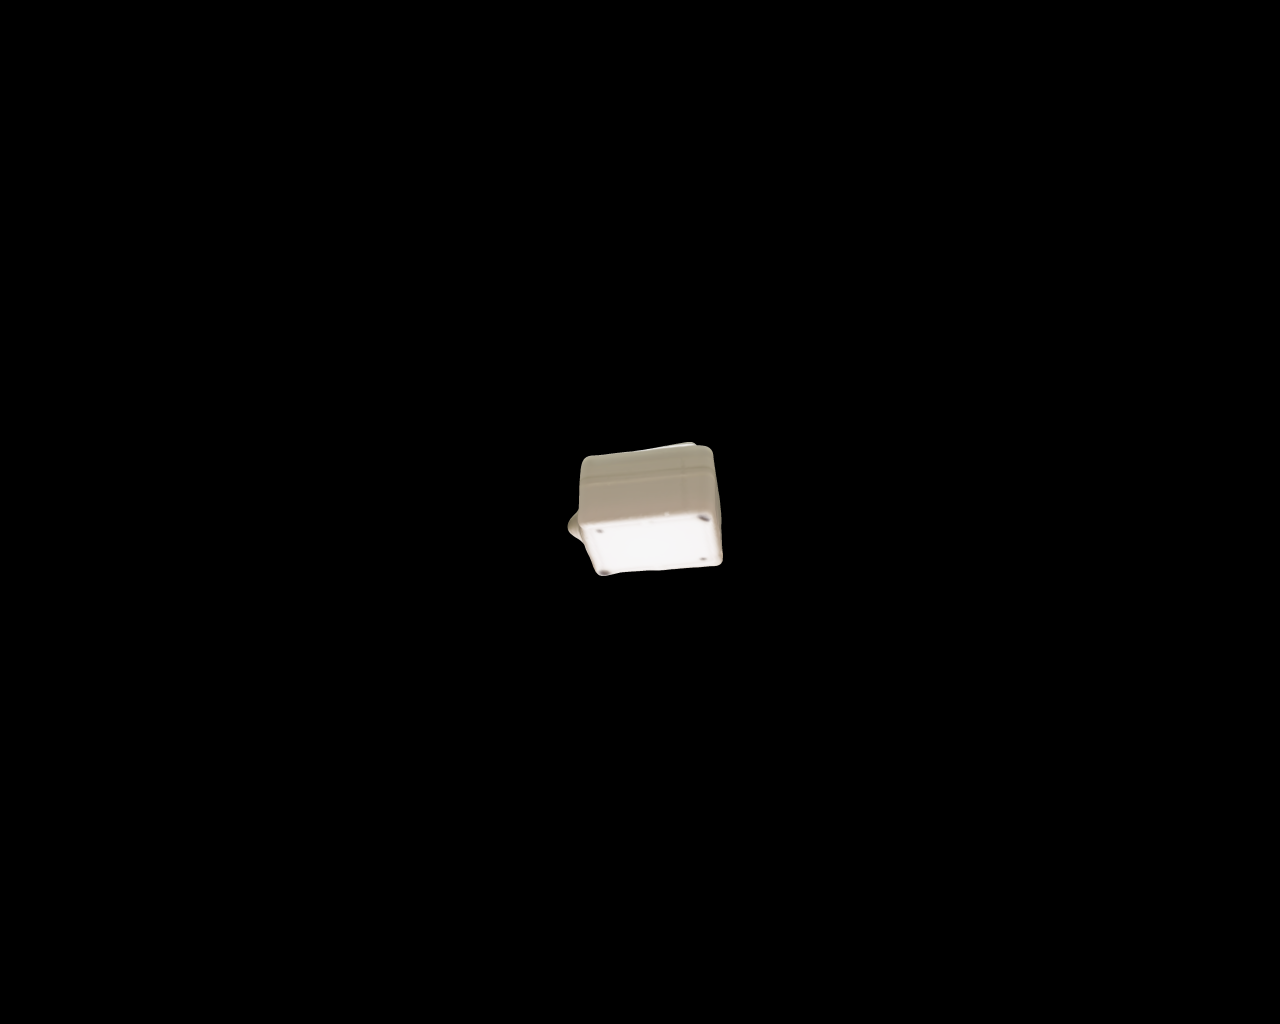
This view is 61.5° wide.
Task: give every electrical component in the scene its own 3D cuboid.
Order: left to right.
[{"bbox_3d":[0.001,-0.003,0.650,0.096,0.061,0.061,-5,-36,7],"label":"electrical component"}]
